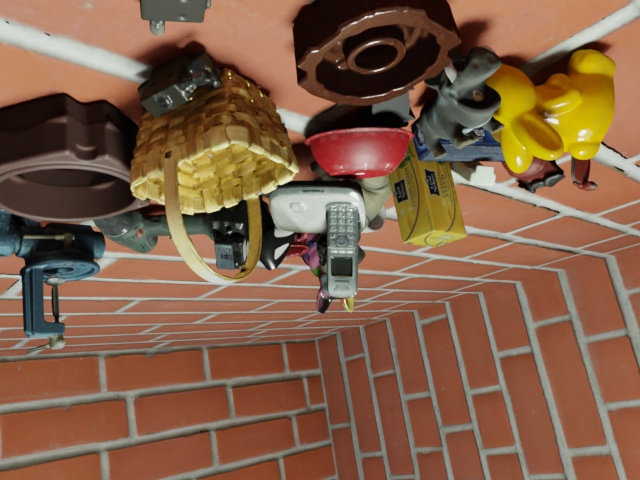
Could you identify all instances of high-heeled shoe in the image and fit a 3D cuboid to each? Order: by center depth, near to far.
[{"bbox_3d":[-0.046,-0.018,0.984,0.086,0.145,0.248,-21,169,29],"label":"high-heeled shoe"}]

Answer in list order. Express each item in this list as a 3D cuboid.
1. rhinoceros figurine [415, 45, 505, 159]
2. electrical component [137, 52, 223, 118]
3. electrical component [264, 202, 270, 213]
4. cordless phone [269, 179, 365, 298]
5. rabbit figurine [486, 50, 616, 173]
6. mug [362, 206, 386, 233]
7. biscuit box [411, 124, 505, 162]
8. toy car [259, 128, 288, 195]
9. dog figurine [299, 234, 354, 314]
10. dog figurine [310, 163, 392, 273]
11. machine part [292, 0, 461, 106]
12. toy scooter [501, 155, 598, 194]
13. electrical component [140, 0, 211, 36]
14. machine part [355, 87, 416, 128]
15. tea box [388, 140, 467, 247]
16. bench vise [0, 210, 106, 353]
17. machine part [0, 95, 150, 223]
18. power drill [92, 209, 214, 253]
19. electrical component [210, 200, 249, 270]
[{"bbox_3d":[0.179,-0.175,0.685,0.073,0.112,0.190,-23,174,-7],"label":"rhinoceros figurine"},{"bbox_3d":[-0.154,-0.168,0.589,0.102,0.078,0.045,-22,136,20],"label":"electrical component"},{"bbox_3d":[-0.136,-0.044,1.048,0.075,0.048,0.119,-12,162,11],"label":"electrical component"},{"bbox_3d":[-0.003,-0.002,0.835,0.147,0.184,0.089,1,-172,8],"label":"cordless phone"},{"bbox_3d":[0.288,-0.172,0.721,0.173,0.162,0.122,14,170,-14],"label":"rabbit figurine"},{"bbox_3d":[0.060,-0.048,1.089,0.109,0.080,0.107,-1,171,-43],"label":"mug"},{"bbox_3d":[0.245,-0.162,0.842,0.203,0.059,0.063,-3,164,-23],"label":"biscuit box"},{"bbox_3d":[-0.091,-0.114,0.817,0.073,0.056,0.201,-6,163,-13],"label":"toy car"},{"bbox_3d":[0.011,0.059,1.178,0.108,0.219,0.191,3,159,-26],"label":"dog figurine"},{"bbox_3d":[0.070,-0.040,0.924,0.172,0.190,0.121,-15,163,11],"label":"dog figurine"},{"bbox_3d":[0.057,-0.210,0.580,0.179,0.056,0.179,-9,165,-2],"label":"machine part"},{"bbox_3d":[0.397,-0.130,0.902,0.075,0.135,0.184,3,161,-41],"label":"toy scooter"},{"bbox_3d":[-0.133,-0.221,0.493,0.063,0.021,0.094,-4,162,-20],"label":"electrical component"},{"bbox_3d":[0.091,-0.182,0.729,0.084,0.039,0.138,-4,165,0],"label":"machine part"},{"bbox_3d":[0.173,-0.079,0.886,0.098,0.169,0.068,5,159,-45],"label":"tea box"},{"bbox_3d":[-0.450,0.054,0.857,0.129,0.240,0.223,-21,162,31],"label":"bench vise"},{"bbox_3d":[-0.330,-0.093,0.704,0.202,0.087,0.201,-13,163,7],"label":"machine part"},{"bbox_3d":[-0.281,-0.031,0.952,0.207,0.086,0.232,-11,166,-10],"label":"power drill"},{"bbox_3d":[-0.147,-0.015,0.917,0.058,0.134,0.114,3,131,4],"label":"electrical component"}]
